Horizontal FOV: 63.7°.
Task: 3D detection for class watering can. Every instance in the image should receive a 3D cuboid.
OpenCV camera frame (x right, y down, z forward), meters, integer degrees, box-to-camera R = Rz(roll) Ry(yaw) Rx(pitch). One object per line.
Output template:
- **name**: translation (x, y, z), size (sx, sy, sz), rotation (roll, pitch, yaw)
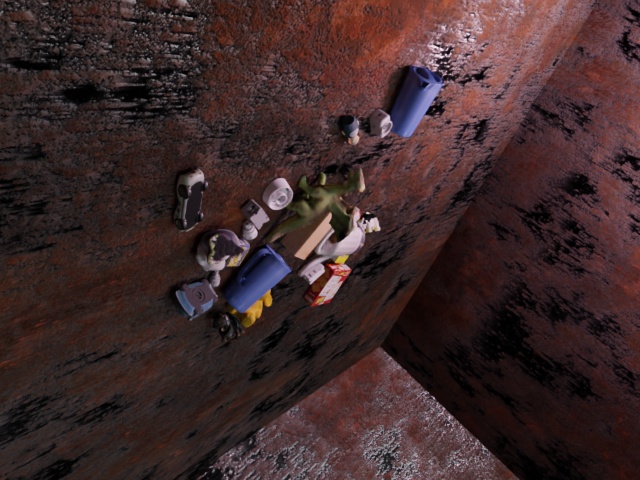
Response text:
- **watering can**: translation (0.056, 0.033, 2.191), size (0.224, 0.106, 0.341), rotation (3, 134, -45)

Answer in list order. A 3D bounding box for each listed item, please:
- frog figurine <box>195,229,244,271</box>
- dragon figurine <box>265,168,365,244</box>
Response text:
- **frog figurine**: translation (-0.323, 0.032, 1.593), size (0.139, 0.122, 0.158), rotation (-40, -170, -27)
- **dragon figurine**: translation (0.005, -0.089, 1.774), size (0.408, 0.245, 0.122), rotation (-55, 159, 8)
